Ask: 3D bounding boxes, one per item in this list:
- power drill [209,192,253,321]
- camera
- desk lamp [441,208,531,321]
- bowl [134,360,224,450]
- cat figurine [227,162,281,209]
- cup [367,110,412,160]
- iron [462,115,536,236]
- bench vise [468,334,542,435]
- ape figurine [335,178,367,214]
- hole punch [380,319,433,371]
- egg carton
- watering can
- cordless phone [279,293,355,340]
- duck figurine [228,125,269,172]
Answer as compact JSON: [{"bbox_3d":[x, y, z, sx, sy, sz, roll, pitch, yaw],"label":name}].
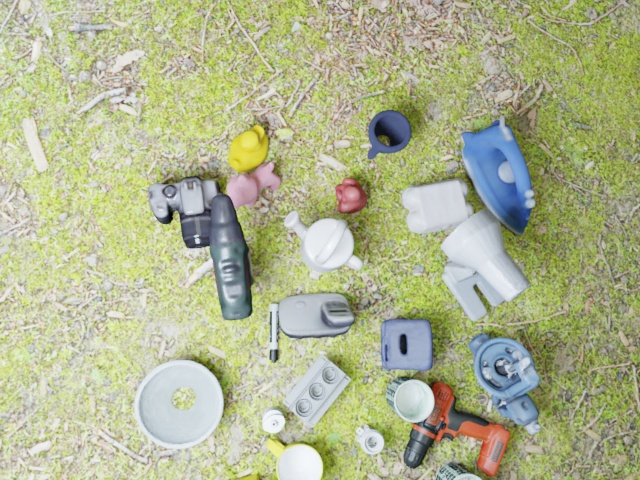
[{"bbox_3d":[-0.171,0.039,1.100,0.075,0.208,0.230,-9,83,-7],"label":"power drill"},{"bbox_3d":[-0.267,-0.052,1.157,0.143,0.100,0.137,-9,83,-7],"label":"camera"},{"bbox_3d":[0.326,0.052,1.150,0.118,0.213,0.203,-34,87,-9],"label":"desk lamp"},{"bbox_3d":[-0.270,0.317,1.120,0.167,0.074,0.167,1,82,-6],"label":"bowl"},{"bbox_3d":[-0.140,-0.115,1.170,0.128,0.117,0.067,-40,88,-9],"label":"cat figurine"},{"bbox_3d":[0.134,-0.210,1.224,0.091,0.095,0.118,37,80,0],"label":"cup"},{"bbox_3d":[0.405,-0.138,1.220,0.119,0.141,0.258,-22,85,-8],"label":"iron"},{"bbox_3d":[0.394,0.278,1.124,0.121,0.219,0.207,-44,89,-10],"label":"bench vise"},{"bbox_3d":[0.065,-0.093,1.202,0.076,0.092,0.078,29,80,-1],"label":"ape figurine"},{"bbox_3d":[0.176,0.216,1.174,0.101,0.091,0.109,0,82,-6],"label":"hole punch"},{"bbox_3d":[0.253,-0.072,1.231,0.150,0.069,0.107,-12,84,-8],"label":"egg carton"},{"bbox_3d":[0.009,0.006,1.132,0.173,0.194,0.101,11,81,-4],"label":"watering can"},{"bbox_3d":[-0.005,0.148,1.116,0.147,0.185,0.094,-6,83,-7],"label":"cordless phone"},{"bbox_3d":[-0.150,-0.196,1.196,0.077,0.086,0.105,37,80,0],"label":"duck figurine"}]
